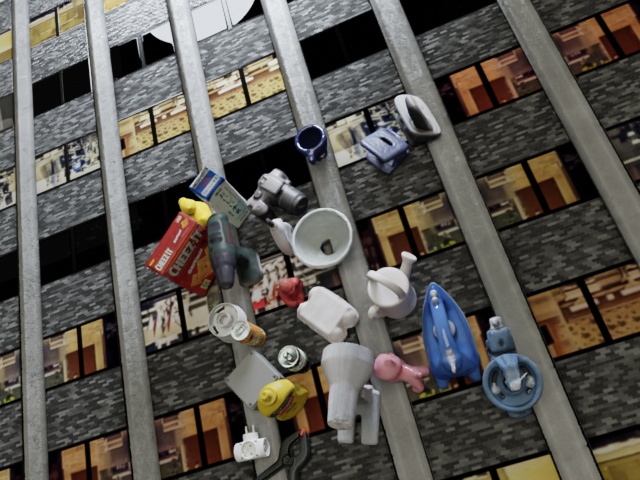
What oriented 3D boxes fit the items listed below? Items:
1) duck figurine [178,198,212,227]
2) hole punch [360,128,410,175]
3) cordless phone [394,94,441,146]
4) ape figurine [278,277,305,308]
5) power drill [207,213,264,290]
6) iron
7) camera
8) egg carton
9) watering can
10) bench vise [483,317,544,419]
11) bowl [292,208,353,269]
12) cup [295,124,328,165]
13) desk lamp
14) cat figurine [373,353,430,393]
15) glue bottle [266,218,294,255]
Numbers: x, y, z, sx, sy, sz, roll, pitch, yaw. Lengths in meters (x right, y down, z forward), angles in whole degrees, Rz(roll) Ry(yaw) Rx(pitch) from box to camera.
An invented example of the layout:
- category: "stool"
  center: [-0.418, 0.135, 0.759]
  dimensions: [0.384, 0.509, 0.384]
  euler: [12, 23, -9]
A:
- category: "duck figurine"
  center: [-0.368, -0.085, 1.658]
  dimensions: [0.104, 0.086, 0.077]
  euler: [39, 85, 27]
- category: "hole punch"
  center: [0.175, -0.251, 1.541]
  dimensions: [0.101, 0.091, 0.108]
  euler: [-47, 63, -3]
- category: "cordless phone"
  center: [0.245, -0.346, 1.502]
  dimensions: [0.094, 0.185, 0.147]
  euler: [-29, 64, 6]
- category: "ape figurine"
  center: [-0.078, 0.129, 1.477]
  dimensions: [0.076, 0.092, 0.078]
  euler: [26, 80, 25]
- category: "power drill"
  center: [-0.225, 0.049, 1.491]
  dimensions: [0.075, 0.209, 0.229]
  euler: [-24, 64, 8]
- category: "iron"
  center: [0.281, 0.199, 1.305]
  dimensions: [0.118, 0.142, 0.258]
  euler: [-18, 65, 11]
- category: "camera"
  center: [-0.113, -0.112, 1.577]
  dimensions: [0.136, 0.101, 0.143]
  euler: [32, 82, 26]
- category: "egg carton"
  center: [0.020, 0.187, 1.436]
  dimensions: [0.150, 0.069, 0.107]
  euler: [32, 82, 26]
- category: "watering can"
  center: [0.165, 0.108, 1.348]
  dimensions: [0.100, 0.194, 0.173]
  euler: [9, 73, 21]
- category: "bench vise"
  center: [0.383, 0.265, 1.202]
  dimensions: [0.121, 0.220, 0.207]
  euler: [-31, 63, 5]
- category: "bowl"
  center: [0.014, 0.005, 1.504]
  dimensions: [0.167, 0.075, 0.167]
  euler: [-6, 68, 16]
- category: "cup"
  center: [-0.014, -0.251, 1.601]
  dimensions: [0.091, 0.095, 0.118]
  euler: [-10, 67, 15]
- category: "desk lamp"
  center: [0.071, 0.346, 1.277]
  dimensions: [0.117, 0.214, 0.203]
  euler: [-3, 69, 17]
- category: "cat figurine"
  center: [0.179, 0.299, 1.313]
  dimensions: [0.127, 0.118, 0.067]
  euler: [12, 74, 22]
- category: "glue bottle"
  center: [-0.104, -0.021, 1.498]
  dimensions: [0.037, 0.173, 0.078]
  euler: [-12, 67, 14]
